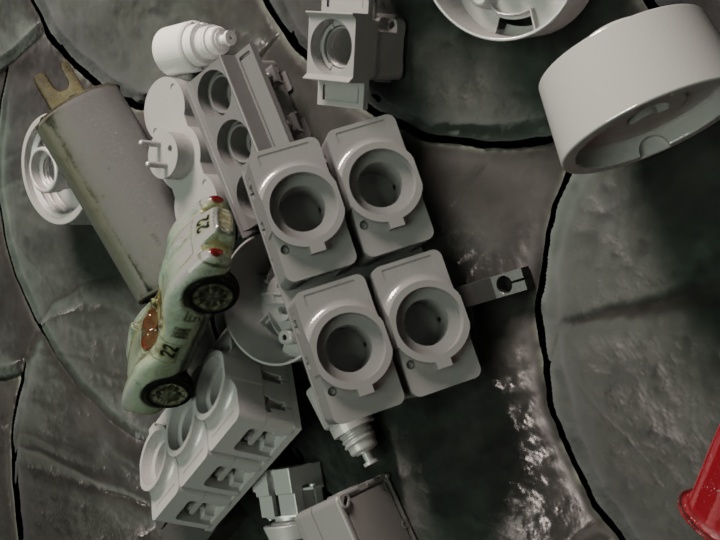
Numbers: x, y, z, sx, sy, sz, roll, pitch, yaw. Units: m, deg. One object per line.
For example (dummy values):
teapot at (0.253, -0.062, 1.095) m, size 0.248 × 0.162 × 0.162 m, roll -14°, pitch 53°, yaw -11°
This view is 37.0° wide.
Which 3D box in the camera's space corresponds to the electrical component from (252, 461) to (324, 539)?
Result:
electrical component at (-0.055, 0.184, 0.855) m, size 0.066 × 0.048 × 0.055 m, roll -16°, pitch 80°, yaw 40°

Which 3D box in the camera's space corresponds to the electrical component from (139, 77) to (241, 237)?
electrical component at (-0.141, -0.089, 0.843) m, size 0.052 × 0.074 × 0.138 m, roll -33°, pitch 69°, yaw 37°

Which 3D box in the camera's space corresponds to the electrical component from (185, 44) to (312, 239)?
electrical component at (-0.074, -0.096, 0.807) m, size 0.079 × 0.063 × 0.121 m, roll -28°, pitch 80°, yaw 39°

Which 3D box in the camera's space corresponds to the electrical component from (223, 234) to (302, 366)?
electrical component at (-0.050, 0.020, 0.804) m, size 0.099 × 0.064 × 0.099 m, roll 5°, pitch 97°, yaw 50°

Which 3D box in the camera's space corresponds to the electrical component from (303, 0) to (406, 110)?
electrical component at (-0.002, -0.152, 0.737) m, size 0.042 × 0.064 × 0.081 m, roll 14°, pitch 107°, yaw 38°

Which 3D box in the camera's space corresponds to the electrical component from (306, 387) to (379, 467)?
electrical component at (-0.009, 0.110, 0.806) m, size 0.040 × 0.040 × 0.078 m, roll -38°, pitch 74°, yaw 37°

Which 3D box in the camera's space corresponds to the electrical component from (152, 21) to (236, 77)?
electrical component at (-0.129, -0.177, 0.851) m, size 0.078 × 0.040 × 0.040 m, roll -2°, pitch 97°, yaw 39°

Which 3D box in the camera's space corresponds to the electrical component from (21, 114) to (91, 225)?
electrical component at (-0.258, -0.091, 0.958) m, size 0.108 × 0.060 × 0.108 m, roll 8°, pitch 103°, yaw 38°

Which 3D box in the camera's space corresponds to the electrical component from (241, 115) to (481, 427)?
electrical component at (0.000, 0.000, 0.727) m, size 0.060 × 0.105 × 0.186 m, roll 137°, pitch 114°, yaw -78°

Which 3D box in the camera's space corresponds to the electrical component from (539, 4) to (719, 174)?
electrical component at (0.152, -0.104, 0.597) m, size 0.108 × 0.108 × 0.060 m, roll -31°, pitch 72°, yaw 38°

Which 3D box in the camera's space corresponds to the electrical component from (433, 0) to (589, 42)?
electrical component at (0.093, -0.189, 0.653) m, size 0.099 × 0.064 × 0.099 m, roll 8°, pitch 103°, yaw 38°

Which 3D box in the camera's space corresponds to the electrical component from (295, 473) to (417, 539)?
electrical component at (0.002, 0.211, 0.801) m, size 0.061 × 0.062 × 0.096 m, roll -33°, pitch 77°, yaw 38°

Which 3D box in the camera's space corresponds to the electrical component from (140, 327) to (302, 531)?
electrical component at (-0.116, 0.128, 0.858) m, size 0.150 × 0.062 × 0.089 m, roll -51°, pitch 36°, yaw 33°
